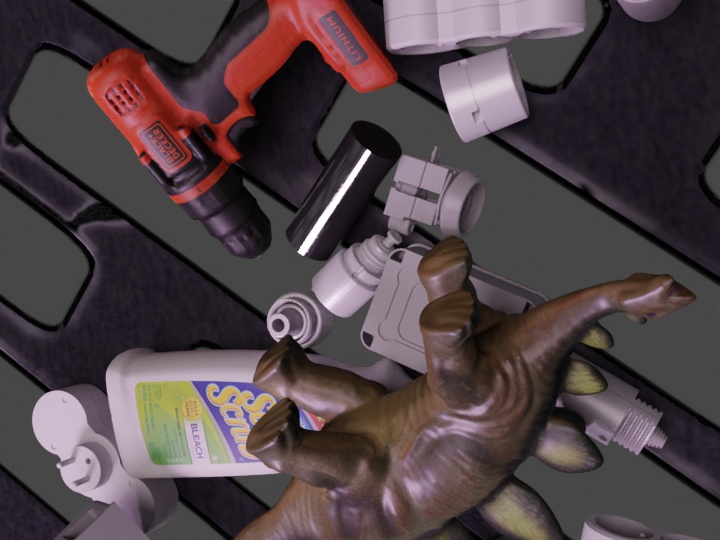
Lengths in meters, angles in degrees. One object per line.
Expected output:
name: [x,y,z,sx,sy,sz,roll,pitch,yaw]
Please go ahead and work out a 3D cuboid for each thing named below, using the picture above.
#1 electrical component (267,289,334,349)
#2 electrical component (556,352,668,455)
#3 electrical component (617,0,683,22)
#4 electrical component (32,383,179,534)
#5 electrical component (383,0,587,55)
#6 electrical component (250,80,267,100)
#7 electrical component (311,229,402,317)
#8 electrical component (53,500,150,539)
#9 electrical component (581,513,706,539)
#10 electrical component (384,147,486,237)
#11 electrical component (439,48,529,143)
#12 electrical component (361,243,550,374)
electrical component: [-0.047,0.037,0.787,0.043,0.062,0.043,1,94,20]
electrical component: [0.168,0.094,0.722,0.081,0.043,0.043,31,103,15]
electrical component: [0.172,-0.200,0.685,0.044,0.077,0.079,-36,82,19]
electrical component: [-0.210,0.153,0.847,0.052,0.074,0.138,-45,78,17]
electrical component: [0.082,-0.192,0.731,0.138,0.052,0.073,-3,92,20]
electrical component: [-0.100,-0.139,0.805,0.043,0.043,0.081,44,107,12]
electrical component: [0.000,0.000,0.774,0.078,0.040,0.040,-44,79,26]
electrical component: [-0.166,0.272,0.792,0.105,0.060,0.186,-44,104,-24]
electrical component: [0.210,0.216,0.709,0.138,0.052,0.073,13,98,19]
electrical component: [0.054,-0.051,0.754,0.055,0.048,0.066,21,101,25]
electrical component: [0.086,-0.120,0.734,0.047,0.055,0.055,-17,87,16]
electrical component: [0.068,0.035,0.748,0.113,0.057,0.078,23,101,17]
